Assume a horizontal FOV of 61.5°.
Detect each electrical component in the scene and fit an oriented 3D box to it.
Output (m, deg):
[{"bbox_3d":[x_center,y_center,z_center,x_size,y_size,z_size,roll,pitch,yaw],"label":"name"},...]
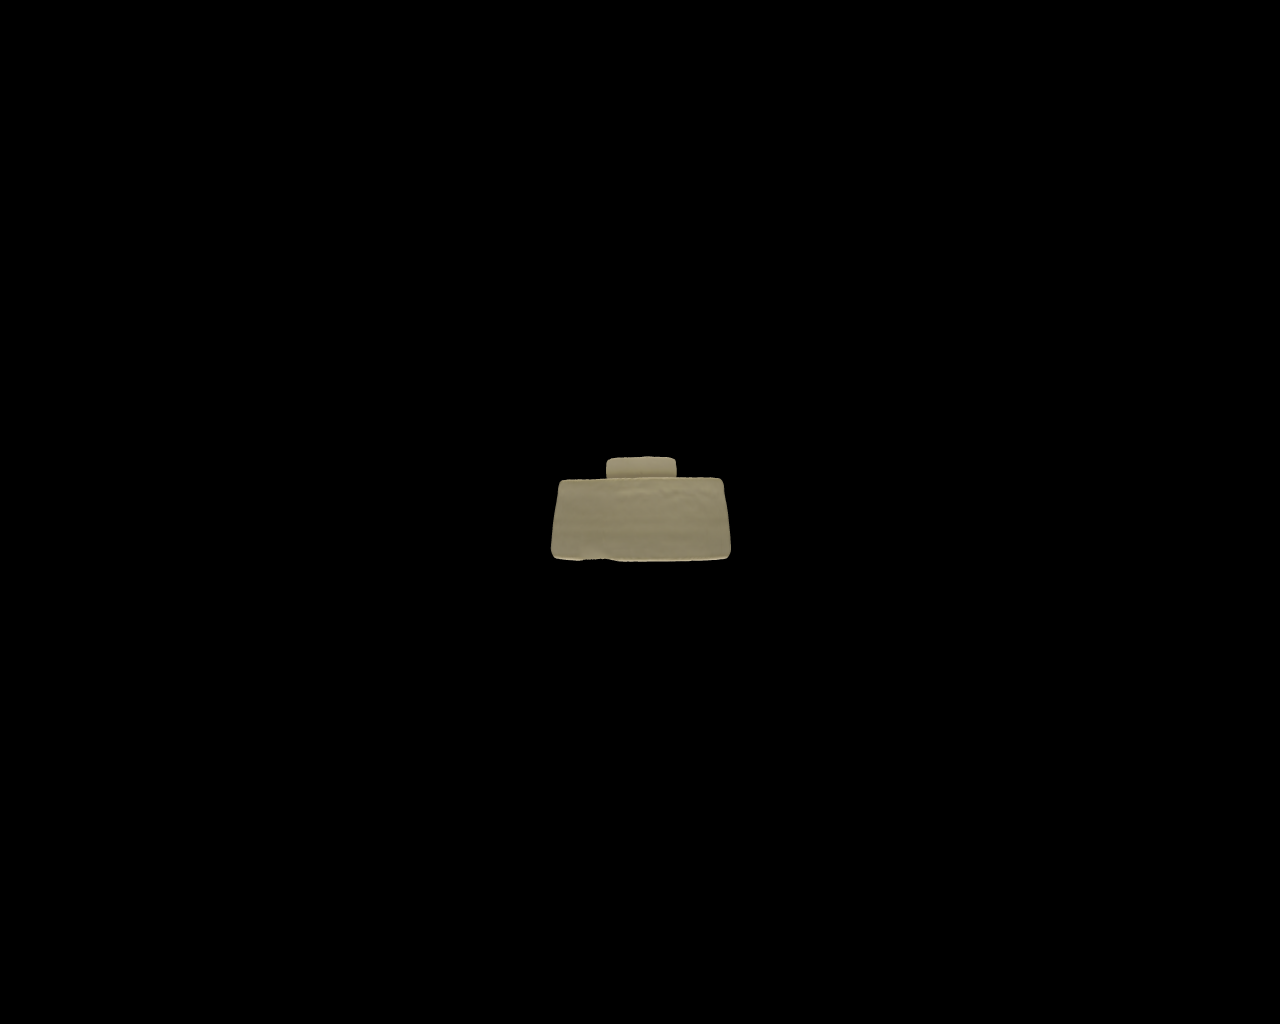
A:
[{"bbox_3d":[0.001,-0.003,0.650,0.108,0.060,0.108,0,0,0],"label":"electrical component"}]
